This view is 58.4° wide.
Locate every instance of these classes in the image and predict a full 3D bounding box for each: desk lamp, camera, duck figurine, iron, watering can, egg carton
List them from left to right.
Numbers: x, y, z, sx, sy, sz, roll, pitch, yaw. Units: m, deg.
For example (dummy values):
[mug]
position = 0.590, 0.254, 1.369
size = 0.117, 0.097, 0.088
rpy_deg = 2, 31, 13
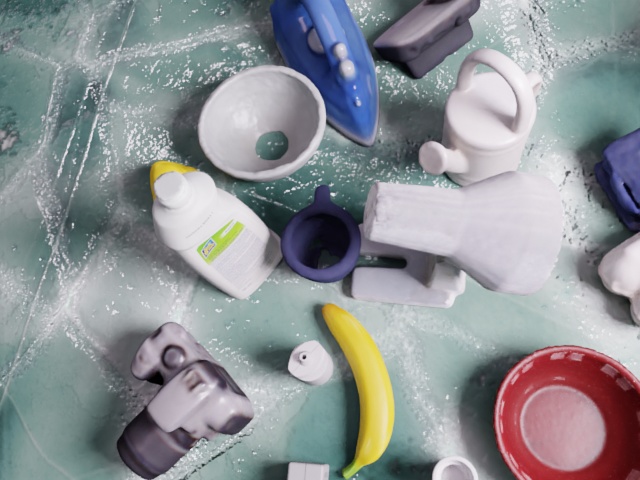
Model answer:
[camera]
position = -0.169, 0.184, 0.639
size = 0.137, 0.101, 0.143
rpy_deg = -43, 70, -8
[duck figurine]
position = -0.189, -0.072, 0.743
size = 0.077, 0.086, 0.104
rpy_deg = -42, 70, -7
[iron]
position = 0.012, -0.258, 0.752
size = 0.118, 0.141, 0.258
rpy_deg = -24, 68, -1
[desk lamp]
position = 0.127, 0.004, 0.600
size = 0.203, 0.214, 0.118
rpy_deg = 3, 70, 10
[watering can]
position = 0.188, -0.135, 0.652
size = 0.100, 0.194, 0.173
rpy_deg = 24, 75, 16
[egg carton]
position = 0.391, 0.030, 0.629
size = 0.150, 0.069, 0.107
rpy_deg = -32, 69, -4

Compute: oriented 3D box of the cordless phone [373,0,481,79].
[cordless phone]
position = 0.138, -0.313, 0.729
size = 0.148, 0.185, 0.094
rpy_deg = -43, 70, -8

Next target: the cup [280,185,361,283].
[cup]
position = 0.006, 0.002, 0.682
size = 0.091, 0.095, 0.118
rpy_deg = -3, 70, 8

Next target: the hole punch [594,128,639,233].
[hole punch]
position = 0.387, -0.078, 0.657
size = 0.101, 0.091, 0.108
rpy_deg = -21, 68, 0

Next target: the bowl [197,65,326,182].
[bowl]
position = -0.070, -0.142, 0.757
size = 0.167, 0.075, 0.167
rpy_deg = -3, 70, 8
